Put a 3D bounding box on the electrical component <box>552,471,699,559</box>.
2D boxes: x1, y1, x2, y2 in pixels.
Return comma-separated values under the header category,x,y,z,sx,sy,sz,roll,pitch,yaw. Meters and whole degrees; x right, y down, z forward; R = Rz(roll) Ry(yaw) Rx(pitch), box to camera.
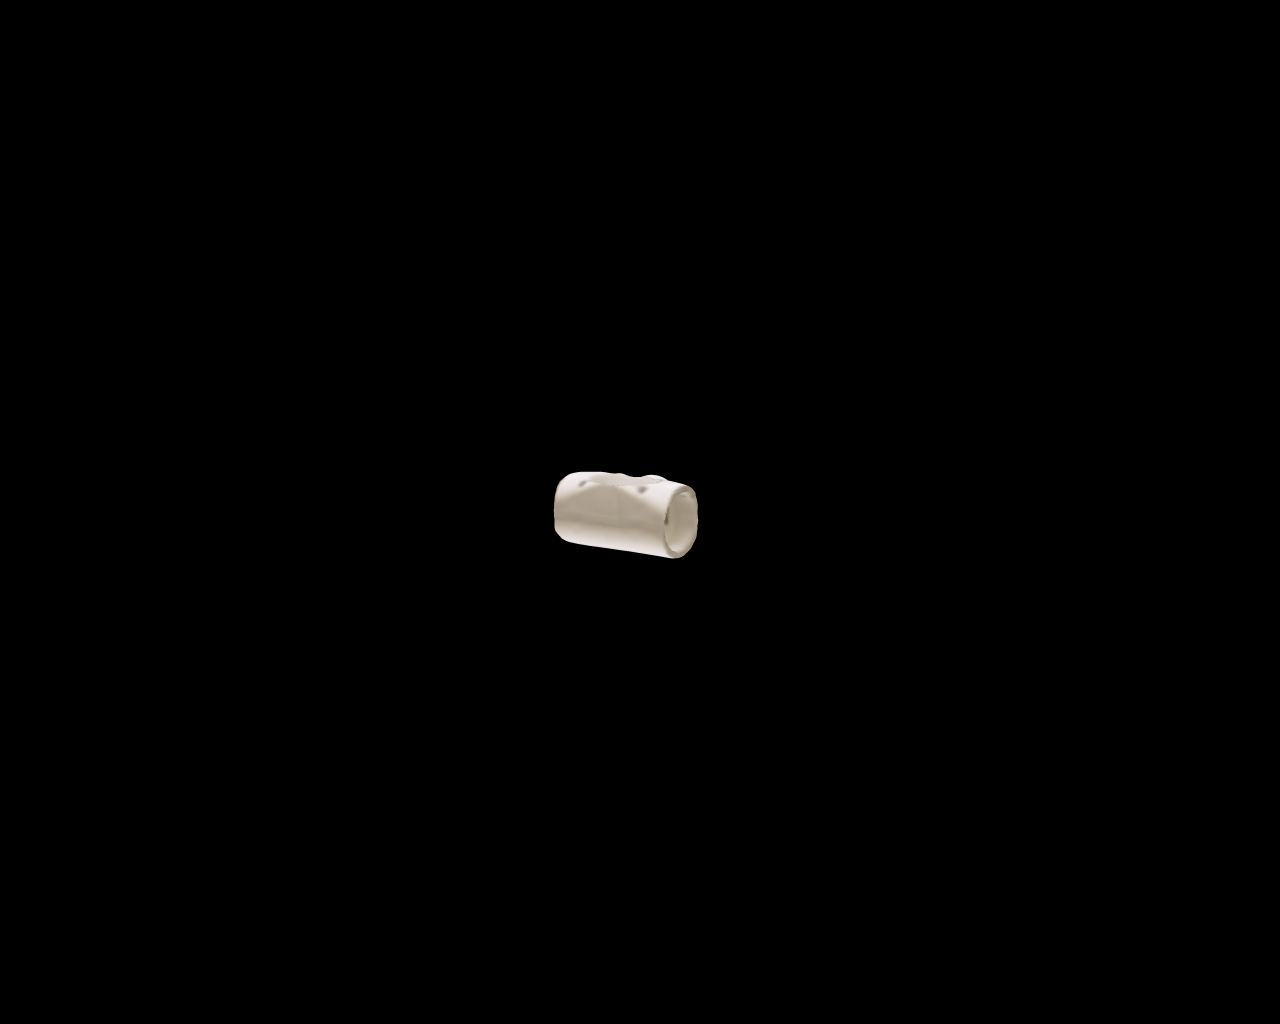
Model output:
category,x,y,z,sx,sy,sz,roll,pitch,yaw
electrical component,0.001,-0.003,0.650,0.077,0.044,0.079,8,15,30
